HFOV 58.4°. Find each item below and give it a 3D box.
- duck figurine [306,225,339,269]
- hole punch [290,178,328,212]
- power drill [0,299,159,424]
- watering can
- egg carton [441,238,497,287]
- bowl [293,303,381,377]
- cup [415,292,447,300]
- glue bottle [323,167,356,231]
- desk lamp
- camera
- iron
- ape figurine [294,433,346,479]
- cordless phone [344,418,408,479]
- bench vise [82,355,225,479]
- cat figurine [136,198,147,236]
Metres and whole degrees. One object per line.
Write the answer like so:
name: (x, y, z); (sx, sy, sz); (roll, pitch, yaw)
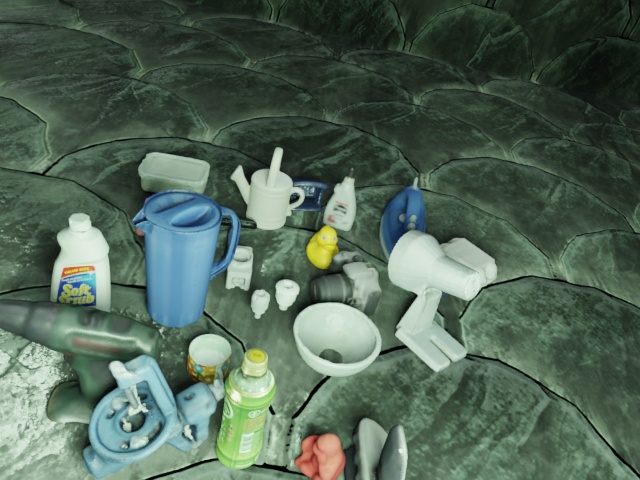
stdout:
duck figurine: (0.012, 0.005, 1.324); (0.078, 0.086, 0.104); (4, 36, -14)
hole punch: (-0.044, -0.134, 1.491); (0.109, 0.091, 0.101); (1, 37, -18)
power drill: (-0.358, 0.178, 0.847); (0.230, 0.208, 0.075); (5, 36, -12)
watering can: (-0.124, -0.130, 1.368); (0.173, 0.194, 0.100); (0, 37, -19)
egg carton: (0.350, 0.058, 1.384); (0.107, 0.069, 0.150); (-21, 48, -39)
bowl: (0.026, 0.198, 1.071); (0.167, 0.075, 0.167); (10, 35, -7)
cup: (0.237, 0.107, 1.253); (0.091, 0.095, 0.118); (35, 40, 27)
glue bottle: (0.060, -0.106, 1.418); (0.078, 0.173, 0.037); (16, 35, 3)
desk lamp: (0.224, 0.111, 1.140); (0.118, 0.213, 0.202); (-19, 47, -38)
camera: (0.047, 0.086, 1.210); (0.137, 0.101, 0.142); (-5, 39, -25)
iron: (0.218, -0.043, 1.413); (0.118, 0.141, 0.258); (14, 35, 0)
ape figurine: (0.007, 0.327, 0.872); (0.076, 0.092, 0.077); (6, 36, -12)
cordless phone: (0.098, 0.312, 0.843); (0.094, 0.185, 0.147); (6, 36, -11)
bench vise: (-0.236, 0.224, 0.817); (0.121, 0.220, 0.208); (32, 39, 24)
cat figurine: (-0.343, -0.041, 1.235); (0.067, 0.118, 0.127); (-21, 48, -39)
